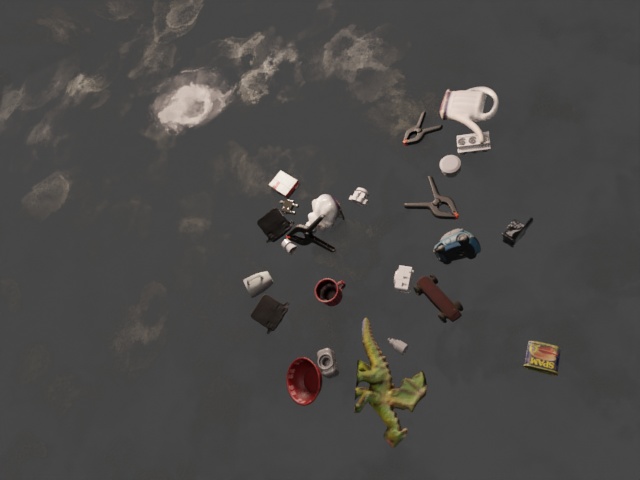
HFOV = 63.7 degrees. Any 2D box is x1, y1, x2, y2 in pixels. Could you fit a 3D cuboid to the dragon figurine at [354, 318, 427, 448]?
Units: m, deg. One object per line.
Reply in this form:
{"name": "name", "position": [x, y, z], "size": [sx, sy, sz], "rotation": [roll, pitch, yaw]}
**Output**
{"name": "dragon figurine", "position": [0.238, 0.476, 1.737], "size": [0.243, 0.120, 0.417], "rotation": [5, 71, 9]}

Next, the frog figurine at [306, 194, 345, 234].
{"name": "frog figurine", "position": [0.006, -0.105, 2.086], "size": [0.160, 0.121, 0.138], "rotation": [-28, 78, -8]}

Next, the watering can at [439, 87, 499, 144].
{"name": "watering can", "position": [0.588, -0.510, 2.060], "size": [0.225, 0.101, 0.355], "rotation": [8, 51, 22]}
